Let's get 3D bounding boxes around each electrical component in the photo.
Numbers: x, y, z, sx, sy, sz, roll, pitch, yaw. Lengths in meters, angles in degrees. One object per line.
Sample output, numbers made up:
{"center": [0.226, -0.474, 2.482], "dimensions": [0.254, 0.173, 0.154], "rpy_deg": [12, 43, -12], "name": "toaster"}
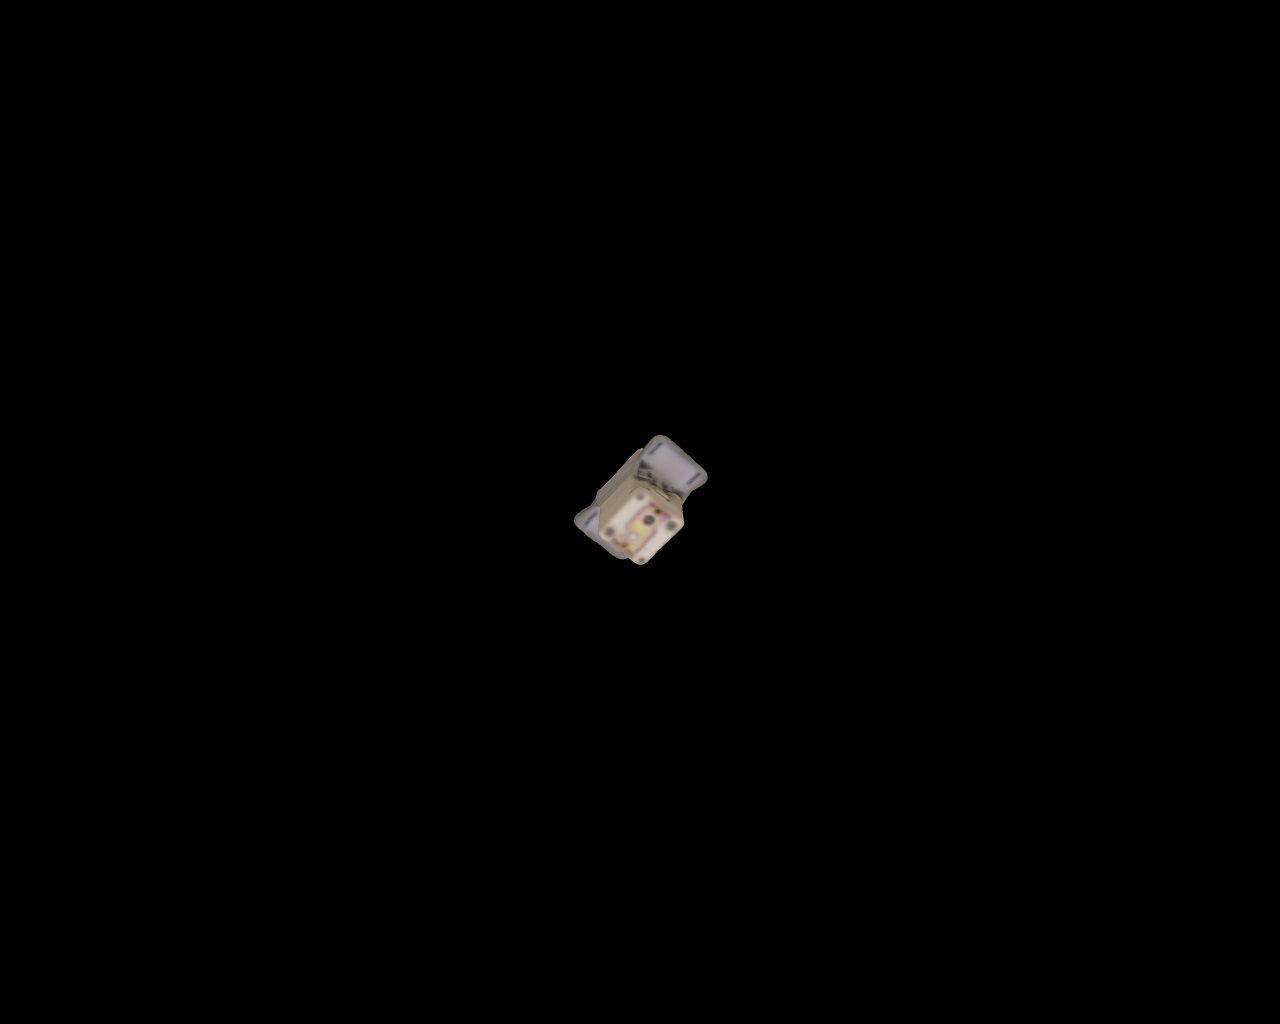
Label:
{"center": [0.001, -0.003, 0.650], "dimensions": [0.042, 0.081, 0.064], "rpy_deg": [38, 20, -16], "name": "electrical component"}
